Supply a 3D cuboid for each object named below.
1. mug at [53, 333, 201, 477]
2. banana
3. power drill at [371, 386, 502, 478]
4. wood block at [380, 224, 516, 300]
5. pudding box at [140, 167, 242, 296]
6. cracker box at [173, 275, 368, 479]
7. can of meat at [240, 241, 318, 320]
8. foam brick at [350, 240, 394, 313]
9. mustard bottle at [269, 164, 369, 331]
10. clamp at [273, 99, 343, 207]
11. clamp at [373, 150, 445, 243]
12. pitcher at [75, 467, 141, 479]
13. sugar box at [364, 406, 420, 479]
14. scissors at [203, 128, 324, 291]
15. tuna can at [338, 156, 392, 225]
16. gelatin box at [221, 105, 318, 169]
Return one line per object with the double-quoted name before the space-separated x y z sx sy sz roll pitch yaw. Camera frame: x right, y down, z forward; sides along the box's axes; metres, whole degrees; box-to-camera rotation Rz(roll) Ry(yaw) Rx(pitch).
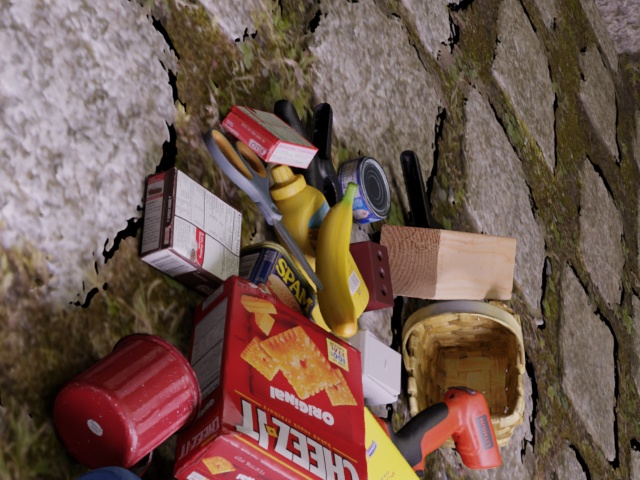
"mug" -0.155 0.142 0.847 0.081 0.093 0.117 -34 133 -55
"banana" 0.017 0.030 1.107 0.070 0.037 0.198 110 -15 -49
"power drill" 0.121 0.263 1.229 0.187 0.057 0.184 -21 101 -32
"wood block" 0.171 0.032 1.420 0.205 0.091 0.090 5 90 -53
"pudding box" -0.120 -0.005 1.022 0.113 0.039 0.090 38 44 -51
"cracker box" -0.037 0.150 0.958 0.164 0.072 0.213 34 28 -23
"can of meat" -0.053 0.067 1.090 0.102 0.058 0.084 56 36 -31
"foam brick" 0.053 0.045 1.294 0.052 0.051 0.078 19 61 -57
"mustard bottle" -0.008 0.002 1.197 0.191 0.058 0.096 66 29 -17
"clamp" -0.001 -0.090 1.275 0.120 0.039 0.171 -25 104 -55
"clamp" 0.145 -0.012 1.495 0.209 0.036 0.164 48 48 -41
"pitcher" -0.110 0.275 0.822 0.145 0.149 0.242 -45 121 -11
"sugar box" 0.058 0.269 1.135 0.093 0.048 0.176 -43 105 -22
"scissors" -0.049 -0.036 1.117 0.202 0.016 0.096 51 19 0
"tuna can" 0.059 -0.064 1.374 0.086 0.034 0.086 34 48 -50
"gelatin box" -0.054 -0.111 1.160 0.073 0.030 0.089 40 17 24
